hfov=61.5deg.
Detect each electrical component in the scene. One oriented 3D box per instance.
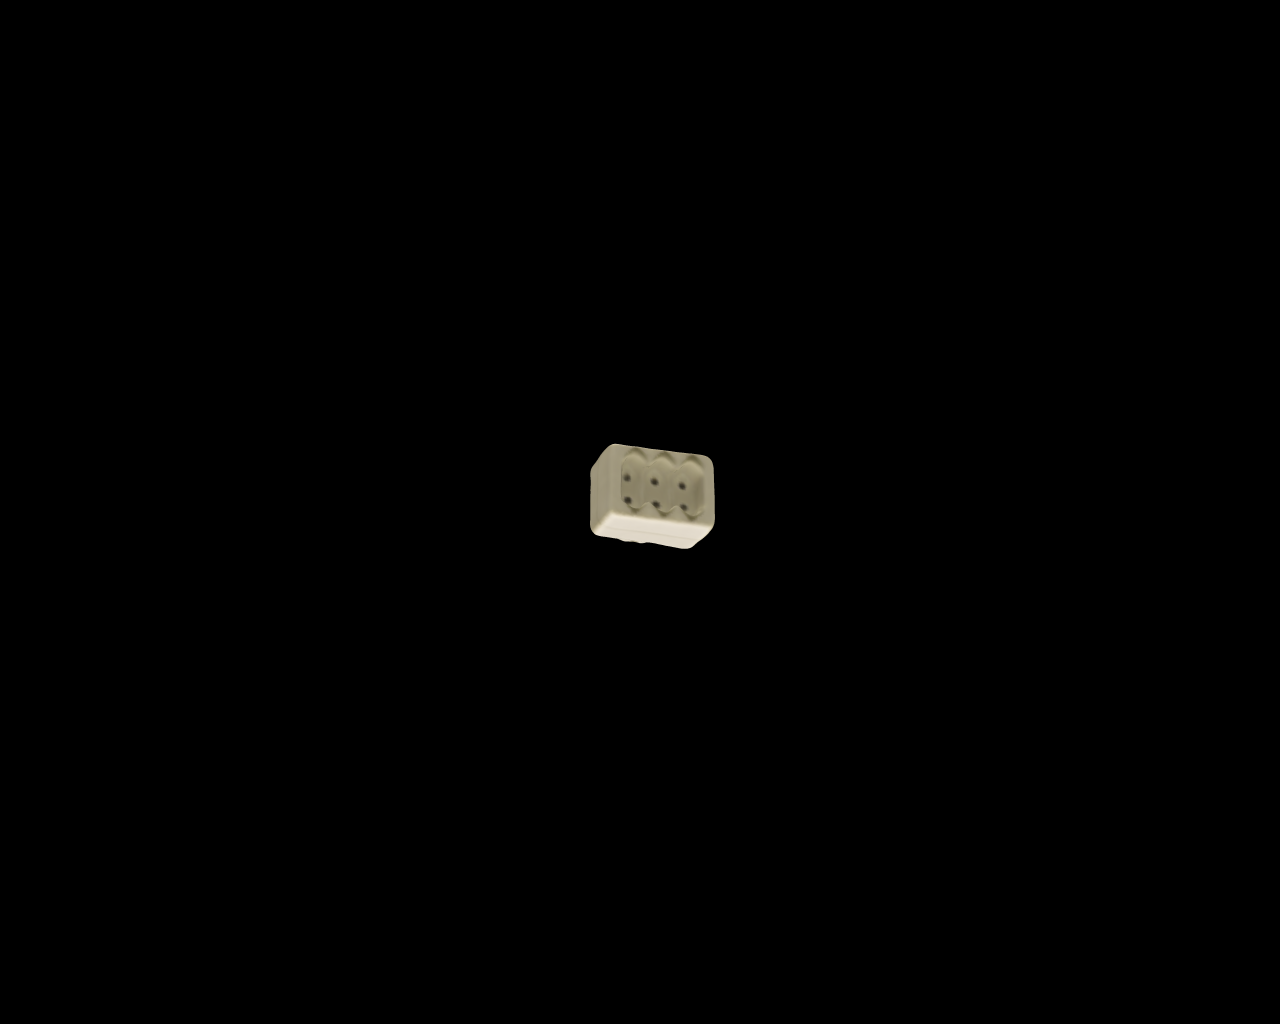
[{"bbox_3d":[0.001,-0.003,0.650,0.066,0.047,0.076,8,-23,-18],"label":"electrical component"}]
